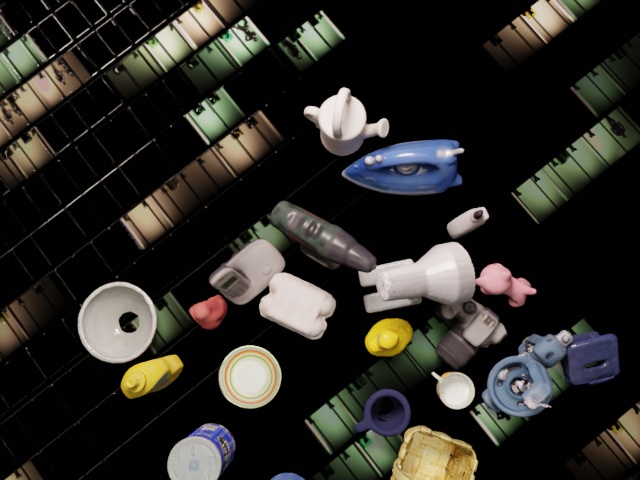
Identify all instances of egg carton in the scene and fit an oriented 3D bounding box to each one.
[{"bbox_3d":[-0.047,0.138,1.209,0.150,0.069,0.107,24,84,5],"label":"egg carton"}]

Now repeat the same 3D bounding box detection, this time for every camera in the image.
[{"bbox_3d":[0.290,0.188,1.174,0.143,0.101,0.137,42,86,7],"label":"camera"}]

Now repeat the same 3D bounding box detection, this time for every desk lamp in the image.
[{"bbox_3d":[0.186,0.084,1.134,0.203,0.213,0.118,-12,82,1],"label":"desk lamp"}]

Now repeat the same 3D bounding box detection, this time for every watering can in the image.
[{"bbox_3d":[0.054,-0.251,1.191,0.173,0.194,0.101,-6,82,2],"label":"watering can"}]

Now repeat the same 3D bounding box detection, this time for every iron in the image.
[{"bbox_3d":[0.174,-0.161,1.202,0.258,0.141,0.119,-5,83,2],"label":"iron"}]

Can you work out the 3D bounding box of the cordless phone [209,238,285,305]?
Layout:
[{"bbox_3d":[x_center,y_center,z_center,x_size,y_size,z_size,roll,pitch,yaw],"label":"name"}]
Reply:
[{"bbox_3d":[-0.152,0.059,1.165,0.147,0.185,0.094,-45,83,-3],"label":"cordless phone"}]

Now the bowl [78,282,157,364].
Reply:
[{"bbox_3d":[-0.418,0.174,1.217,0.167,0.075,0.167,0,83,2],"label":"bowl"}]

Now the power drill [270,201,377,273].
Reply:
[{"bbox_3d":[0.011,0.004,1.154,0.229,0.208,0.076,29,85,6],"label":"power drill"}]

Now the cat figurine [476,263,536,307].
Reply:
[{"bbox_3d":[0.379,0.089,1.174,0.127,0.118,0.067,20,84,5],"label":"cat figurine"}]

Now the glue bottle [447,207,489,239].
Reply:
[{"bbox_3d":[0.309,-0.041,1.165,0.078,0.173,0.037,-26,82,-1],"label":"glue bottle"}]

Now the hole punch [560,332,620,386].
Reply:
[{"bbox_3d":[0.550,0.242,1.161,0.108,0.091,0.101,-15,82,1],"label":"hole punch"}]

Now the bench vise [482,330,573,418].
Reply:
[{"bbox_3d":[0.405,0.251,1.101,0.121,0.220,0.207,27,85,6],"label":"bench vise"}]

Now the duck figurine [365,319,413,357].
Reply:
[{"bbox_3d":[0.144,0.203,1.185,0.104,0.086,0.077,-25,82,-1],"label":"duck figurine"}]

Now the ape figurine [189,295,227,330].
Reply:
[{"bbox_3d":[-0.238,0.151,1.204,0.077,0.092,0.076,6,83,3],"label":"ape figurine"}]

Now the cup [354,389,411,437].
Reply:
[{"bbox_3d":[0.123,0.352,1.163,0.118,0.095,0.091,-29,82,-1],"label":"cup"}]
